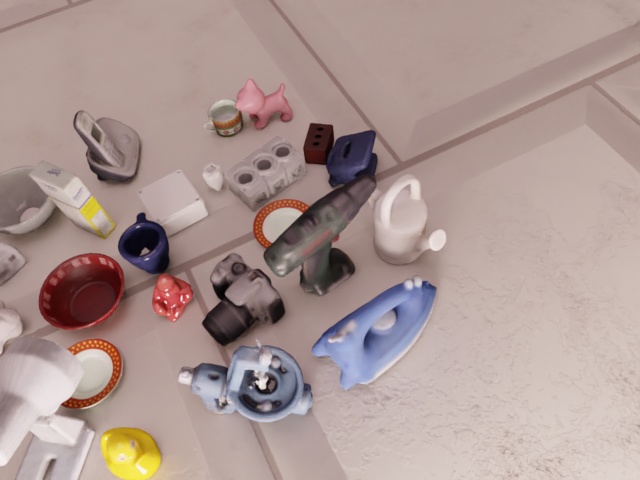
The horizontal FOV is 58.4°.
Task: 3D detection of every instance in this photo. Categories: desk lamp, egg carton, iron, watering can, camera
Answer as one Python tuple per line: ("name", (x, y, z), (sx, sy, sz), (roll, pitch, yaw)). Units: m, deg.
("desk lamp", (-0.434, 0.279, 0.879), (0.117, 0.214, 0.203), (4, 58, 8))
("egg carton", (-0.627, 0.178, 1.049), (0.107, 0.069, 0.150), (26, 63, 20))
("iron", (0.108, 0.127, 0.968), (0.259, 0.141, 0.118), (-37, 61, -17))
("watering can", (0.153, -0.042, 1.041), (0.172, 0.194, 0.101), (20, 61, 18))
("camera", (-0.155, 0.110, 1.029), (0.142, 0.101, 0.137), (37, 68, 25))

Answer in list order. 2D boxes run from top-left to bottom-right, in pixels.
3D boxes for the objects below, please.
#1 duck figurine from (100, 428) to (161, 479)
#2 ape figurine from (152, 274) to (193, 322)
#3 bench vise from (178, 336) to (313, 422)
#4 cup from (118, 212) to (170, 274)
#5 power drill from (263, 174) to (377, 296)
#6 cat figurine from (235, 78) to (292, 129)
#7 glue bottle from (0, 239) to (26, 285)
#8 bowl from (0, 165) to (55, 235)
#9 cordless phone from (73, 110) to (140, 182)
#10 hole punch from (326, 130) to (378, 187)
("duck figurine", (-0.311, 0.332, 0.909), (0.104, 0.086, 0.077), (25, 63, 20))
("ape figurine", (-0.277, 0.095, 1.055), (0.078, 0.092, 0.076), (-20, 57, -7))
("bench vise", (-0.123, 0.221, 0.883), (0.207, 0.220, 0.121), (-11, 57, -1))
("cup", (-0.332, 0.013, 1.111), (0.091, 0.095, 0.117), (-14, 57, -4))
("power drill", (0.009, 0.004, 1.017), (0.230, 0.209, 0.075), (-36, 61, -17))
("cat figurine", (-0.132, -0.315, 1.290), (0.128, 0.118, 0.067), (-21, 58, -8))
("glue bottle", (-0.638, 0.015, 1.093), (0.037, 0.173, 0.078), (30, 65, 22))
("bowl", (-0.626, -0.072, 1.207), (0.167, 0.075, 0.167), (-2, 57, 4))
("cordless phone", (-0.461, -0.226, 1.224), (0.094, 0.185, 0.147), (-8, 57, 1))
("hole punch", (0.065, -0.172, 1.195), (0.101, 0.091, 0.109), (8, 58, 11))
